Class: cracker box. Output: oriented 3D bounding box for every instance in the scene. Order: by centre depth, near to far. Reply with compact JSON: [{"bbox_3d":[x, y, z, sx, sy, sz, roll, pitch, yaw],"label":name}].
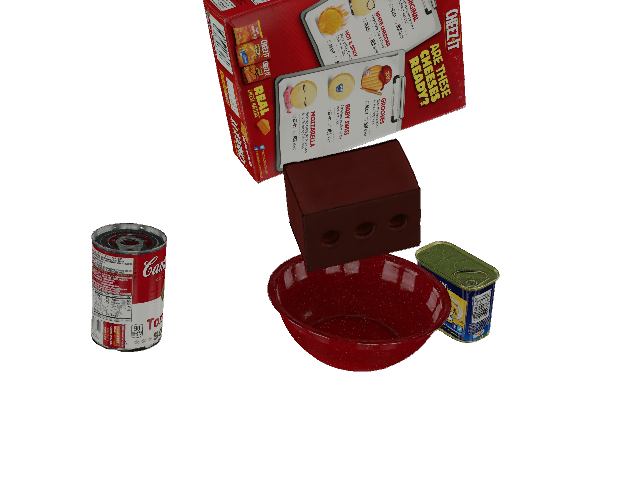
[{"bbox_3d":[0.016,-0.165,0.935,0.213,0.164,0.072,-22,40,-15],"label":"cracker box"}]

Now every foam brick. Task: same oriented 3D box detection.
[{"bbox_3d":[0.020,-0.022,0.676,0.078,0.053,0.051,-14,45,-9],"label":"foam brick"}]

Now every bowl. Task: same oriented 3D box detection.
[{"bbox_3d":[0.032,0.068,0.944,0.162,0.055,0.162,4,28,-2],"label":"bowl"}]

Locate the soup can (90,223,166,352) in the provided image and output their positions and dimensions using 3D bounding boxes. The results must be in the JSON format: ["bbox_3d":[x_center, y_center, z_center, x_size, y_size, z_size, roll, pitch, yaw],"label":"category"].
[{"bbox_3d":[-0.178,0.043,0.985,0.068,0.102,0.068,5,21,-2],"label":"soup can"}]

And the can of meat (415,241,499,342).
[{"bbox_3d":[0.157,0.062,1.257,0.057,0.084,0.102,-24,39,-34],"label":"can of meat"}]
